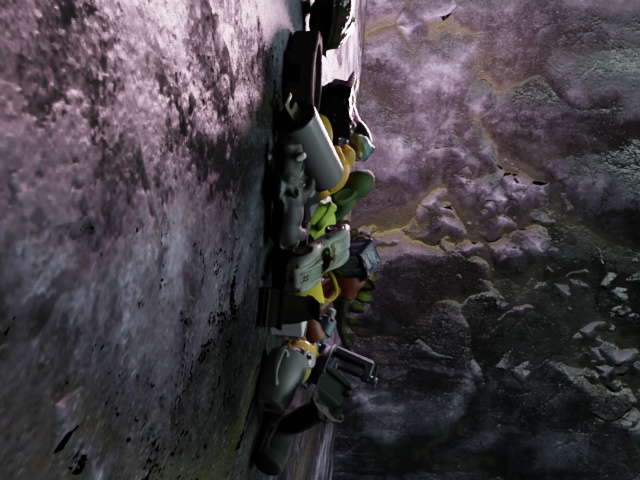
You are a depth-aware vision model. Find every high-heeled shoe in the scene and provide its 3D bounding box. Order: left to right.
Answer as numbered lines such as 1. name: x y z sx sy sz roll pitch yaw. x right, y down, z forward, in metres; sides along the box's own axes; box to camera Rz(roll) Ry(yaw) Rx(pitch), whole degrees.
1. high-heeled shoe: -0.065 -0.022 1.023 0.145 0.086 0.248 -43 128 -32

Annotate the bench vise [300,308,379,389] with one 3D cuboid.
1. bench vise: 0.040 0.293 1.366 0.128 0.241 0.223 92 22 -53

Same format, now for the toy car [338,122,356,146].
1. toy car: 0.020 -0.284 1.345 0.162 0.109 0.102 -94 -153 -53

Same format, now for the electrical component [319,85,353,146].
1. electrical component: 0.016 -0.274 1.192 0.058 0.115 0.134 -74 166 -48

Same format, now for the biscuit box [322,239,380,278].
1. biscuit box: 0.032 0.042 1.168 0.063 0.203 0.059 -45 119 -40

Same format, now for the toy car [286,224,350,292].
1. toy car: 0.004 0.031 1.016 0.202 0.056 0.073 -33 131 -48

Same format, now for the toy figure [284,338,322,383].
1. toy figure: -0.042 0.262 1.248 0.180 0.082 0.089 -74 167 -70

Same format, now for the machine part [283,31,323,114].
1. machine part: -0.029 -0.310 1.038 0.179 0.056 0.179 4 91 -84

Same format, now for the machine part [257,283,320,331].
1. machine part: -0.055 0.122 0.972 0.139 0.039 0.084 11 77 -45

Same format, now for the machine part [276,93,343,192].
1. machine part: -0.016 -0.169 0.989 0.243 0.079 0.079 59 34 -52

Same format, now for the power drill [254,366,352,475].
1. power drill: -0.036 0.324 1.034 0.086 0.207 0.232 48 31 -11

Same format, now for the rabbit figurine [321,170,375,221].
1. rabbit figurine: 0.046 -0.137 1.303 0.121 0.170 0.159 84 13 -56

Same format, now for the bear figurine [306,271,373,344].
1. bear figurine: 0.028 0.129 1.236 0.120 0.196 0.131 33 -39 57

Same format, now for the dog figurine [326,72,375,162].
1. dog figurine: 0.082 -0.342 1.475 0.108 0.192 0.219 1 110 -77

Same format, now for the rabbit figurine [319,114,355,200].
1. rabbit figurine: -0.007 -0.181 1.152 0.173 0.122 0.162 81 28 -46

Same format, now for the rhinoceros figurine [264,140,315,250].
1. rhinoceros figurine: -0.059 -0.079 0.929 0.112 0.073 0.190 -42 140 -64

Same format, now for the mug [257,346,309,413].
1. mug: -0.073 0.257 0.992 0.109 0.081 0.107 93 14 -47

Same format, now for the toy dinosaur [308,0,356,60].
1. toy dinosaur: 0.023 -0.488 1.133 0.404 0.131 0.192 92 18 -57

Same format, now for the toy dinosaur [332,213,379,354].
1. toy dinosaur: 0.070 0.113 1.578 0.105 0.199 0.471 11 82 -80
